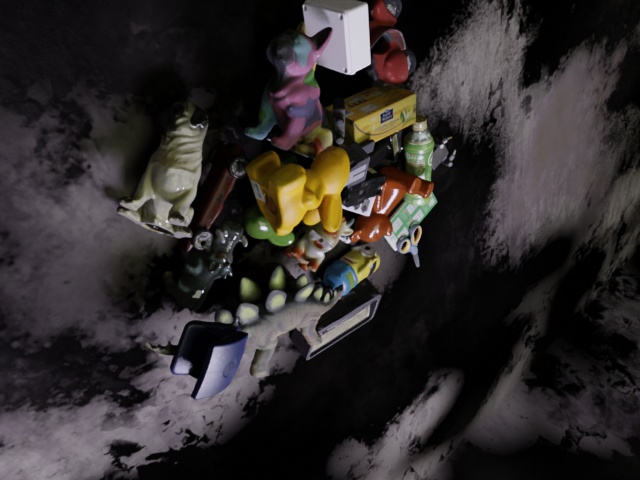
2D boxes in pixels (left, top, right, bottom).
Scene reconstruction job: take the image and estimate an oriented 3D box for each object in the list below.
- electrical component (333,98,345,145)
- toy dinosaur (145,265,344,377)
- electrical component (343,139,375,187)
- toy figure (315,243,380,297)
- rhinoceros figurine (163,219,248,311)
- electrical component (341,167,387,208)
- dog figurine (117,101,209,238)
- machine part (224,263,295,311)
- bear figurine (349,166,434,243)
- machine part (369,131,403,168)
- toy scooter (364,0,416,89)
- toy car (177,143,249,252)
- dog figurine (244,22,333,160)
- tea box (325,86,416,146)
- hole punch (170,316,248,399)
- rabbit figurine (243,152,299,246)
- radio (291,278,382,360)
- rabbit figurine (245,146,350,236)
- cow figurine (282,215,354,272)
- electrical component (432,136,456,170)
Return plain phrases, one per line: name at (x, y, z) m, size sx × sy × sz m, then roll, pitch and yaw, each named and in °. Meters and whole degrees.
electrical component at (0.035, -0.218, 0.978) m, size 0.021 × 0.094 × 0.063 m, roll -1°, pitch 130°, yaw 0°
toy dinosaur at (-0.119, 0.162, 1.074) m, size 0.471 × 0.105 × 0.198 m, roll -22°, pitch 128°, yaw -37°
electrical component at (0.064, -0.142, 1.014) m, size 0.119 × 0.048 × 0.074 m, roll -27°, pitch 155°, yaw -23°
toy figure at (0.069, 0.076, 1.295) m, size 0.180 × 0.082 × 0.089 m, roll -41°, pitch 158°, yaw -26°
rhinoceros figurine at (-0.207, 0.041, 0.971) m, size 0.073 × 0.112 × 0.190 m, roll 19°, pitch 111°, yaw -48°
electrical component at (0.050, -0.121, 1.104) m, size 0.134 × 0.115 × 0.058 m, roll -16°, pitch 128°, yaw -39°
dog figurine at (-0.233, -0.111, 0.866) m, size 0.121 × 0.172 × 0.190 m, roll 23°, pitch 72°, yaw -18°
machine part at (-0.124, 0.136, 1.164) m, size 0.179 × 0.056 × 0.179 m, roll -24°, pitch 133°, yaw -29°
bear figurine at (0.158, -0.068, 1.244) m, size 0.120 × 0.132 × 0.195 m, roll 10°, pitch 104°, yaw -57°
machine part at (0.133, -0.189, 1.203) m, size 0.139 × 0.039 × 0.084 m, roll -43°, pitch 148°, yaw -16°
toy scooter at (0.110, -0.362, 1.028) m, size 0.135 × 0.075 × 0.183 m, roll -41°, pitch 135°, yaw -17°
toy car at (-0.184, -0.071, 0.921) m, size 0.053 × 0.089 × 0.202 m, roll 23°, pitch 94°, yaw -45°
dog figurine at (-0.029, -0.260, 0.939) m, size 0.191 × 0.109 × 0.219 m, roll 9°, pitch 108°, yaw -47°
tea box at (0.102, -0.251, 1.081) m, size 0.170 × 0.098 × 0.068 m, roll -28°, pitch 133°, yaw -26°
hole punch at (-0.181, 0.207, 0.933) m, size 0.115 × 0.092 × 0.142 m, roll 11°, pitch 102°, yaw -41°
rabbit figurine at (-0.086, -0.062, 1.018) m, size 0.170 × 0.121 × 0.159 m, roll -43°, pitch 162°, yaw -32°
radio at (0.043, 0.189, 1.330) m, size 0.229 × 0.073 × 0.131 m, roll -28°, pitch 152°, yaw -30°
rabbit figurine at (-0.013, -0.087, 0.902) m, size 0.173 × 0.122 × 0.162 m, roll -36°, pitch 120°, yaw -25°
cow figurine at (-0.002, -0.003, 1.099) m, size 0.085 × 0.195 × 0.127 m, roll 36°, pitch 78°, yaw -7°
electrical component at (0.297, -0.217, 1.338) m, size 0.078 × 0.045 × 0.102 m, roll -47°, pitch 140°, yaw -11°
